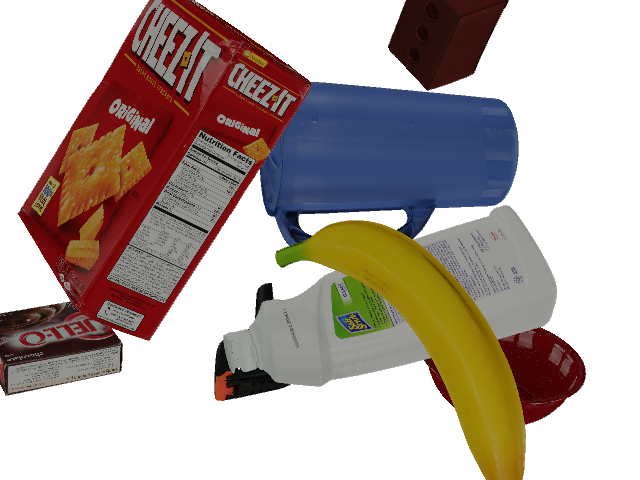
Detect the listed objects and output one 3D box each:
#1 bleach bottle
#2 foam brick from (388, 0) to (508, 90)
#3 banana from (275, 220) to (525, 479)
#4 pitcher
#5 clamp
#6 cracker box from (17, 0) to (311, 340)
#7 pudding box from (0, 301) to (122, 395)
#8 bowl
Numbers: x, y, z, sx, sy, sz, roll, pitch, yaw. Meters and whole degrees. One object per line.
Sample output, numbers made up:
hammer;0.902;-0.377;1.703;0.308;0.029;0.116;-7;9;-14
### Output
bleach bottle;0.047;0.049;0.821;0.250;0.102;0.068;-14;-40;-12
foam brick;0.093;-0.161;0.794;0.051;0.053;0.078;-26;-26;-30
banana;0.059;0.050;0.608;0.198;0.070;0.037;46;29;23
pitcher;0.064;-0.078;1.042;0.242;0.149;0.145;1;30;-12
clamp;-0.037;0.115;1.141;0.165;0.036;0.209;15;28;21
cracker box;-0.121;-0.062;0.766;0.072;0.214;0.164;26;11;-37
pudding box;-0.253;0.098;0.998;0.113;0.039;0.090;-11;30;-29
bowl;0.173;0.134;1.044;0.162;0.055;0.162;5;26;-3
